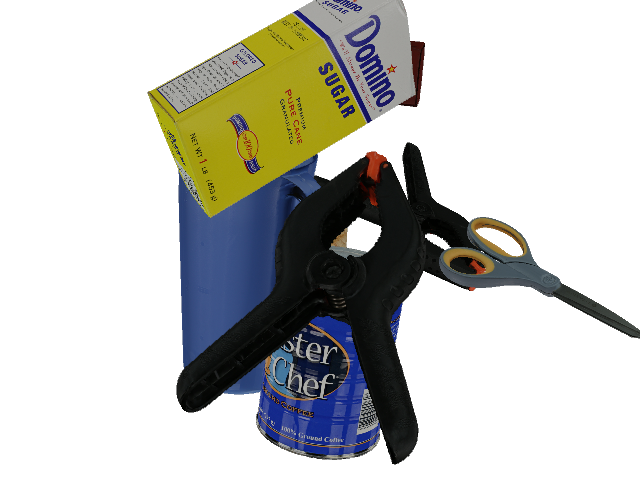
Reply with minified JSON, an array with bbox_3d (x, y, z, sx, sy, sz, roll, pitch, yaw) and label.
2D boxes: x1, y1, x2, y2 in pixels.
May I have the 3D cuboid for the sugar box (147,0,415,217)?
[{"bbox_3d":[-0.020,-0.098,0.713,0.176,0.093,0.048,-31,51,-13],"label":"sugar box"}]

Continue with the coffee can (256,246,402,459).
[{"bbox_3d":[0.008,0.086,0.846,0.103,0.140,0.103,8,18,-3],"label":"coffee can"}]

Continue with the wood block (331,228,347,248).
[{"bbox_3d":[-0.053,-0.035,1.324,0.090,0.090,0.206,-11,26,-24],"label":"wood block"}]

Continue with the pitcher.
[{"bbox_3d":[-0.069,0.025,1.033,0.145,0.243,0.149,3,21,-2],"label":"pitcher"}]

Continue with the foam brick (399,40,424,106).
[{"bbox_3d":[0.051,-0.151,0.943,0.078,0.051,0.053,7,18,7],"label":"foam brick"}]

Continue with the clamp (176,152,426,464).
[{"bbox_3d":[0.016,0.032,0.542,0.120,0.171,0.039,22,-26,15],"label":"clamp"}]

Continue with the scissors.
[{"bbox_3d":[0.185,0.043,0.958,0.096,0.016,0.202,-23,44,-18],"label":"scissors"}]

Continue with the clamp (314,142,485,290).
[{"bbox_3d":[0.093,-0.023,1.154,0.164,0.036,0.210,-16,52,-31],"label":"clamp"}]
